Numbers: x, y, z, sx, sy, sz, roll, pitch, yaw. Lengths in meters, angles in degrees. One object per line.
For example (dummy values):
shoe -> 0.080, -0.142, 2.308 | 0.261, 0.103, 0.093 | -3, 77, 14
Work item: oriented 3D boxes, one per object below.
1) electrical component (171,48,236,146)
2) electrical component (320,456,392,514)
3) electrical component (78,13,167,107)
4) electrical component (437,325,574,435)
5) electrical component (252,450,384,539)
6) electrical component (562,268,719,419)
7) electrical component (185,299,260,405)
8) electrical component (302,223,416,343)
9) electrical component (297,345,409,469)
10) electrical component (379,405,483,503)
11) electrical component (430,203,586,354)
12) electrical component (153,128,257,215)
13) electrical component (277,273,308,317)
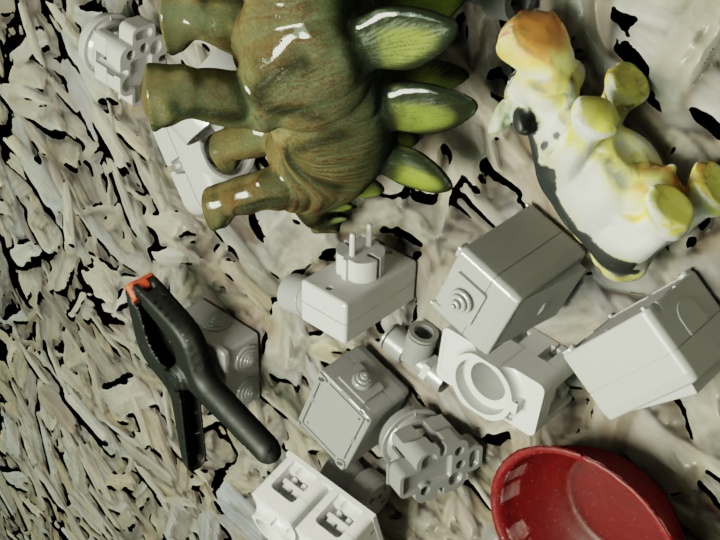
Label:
electrical component -> -0.114, -0.145, 0.847 | 0.064, 0.099, 0.099 | 56, 142, -5
electrical component -> -0.005, 0.197, 0.990 | 0.055, 0.045, 0.045 | 32, 134, 30
electrical component -> -0.210, -0.192, 0.950 | 0.057, 0.058, 0.078 | 33, 135, 24
electrical component -> 0.104, 0.072, 0.782 | 0.089, 0.056, 0.050 | 31, 134, 30
electrical component -> -0.031, 0.263, 1.004 | 0.105, 0.060, 0.186 | 31, 152, 31
electrical component -> 0.182, 0.053, 0.682 | 0.061, 0.062, 0.096 | 55, 142, 5
electrical component -> -0.144, 0.087, 1.066 | 0.100, 0.048, 0.099 | 28, 132, 33
electrical component -> 0.000, 0.000, 0.826 | 0.047, 0.083, 0.075 | 28, 132, 33
electrical component -> -0.002, 0.111, 0.919 | 0.062, 0.061, 0.096 | 44, 139, 18
electrical component -> 0.051, 0.147, 0.879 | 0.057, 0.078, 0.058 | 45, 144, 47
electrical component -> 0.098, 0.011, 0.717 | 0.061, 0.096, 0.061 | 43, 139, 19
electrical component -> -0.129, -0.100, 0.924 | 0.059, 0.054, 0.095 | -9, 107, 50
electrical component -> -0.040, 0.025, 0.921 | 0.065, 0.044, 0.044 | 17, 126, 46
